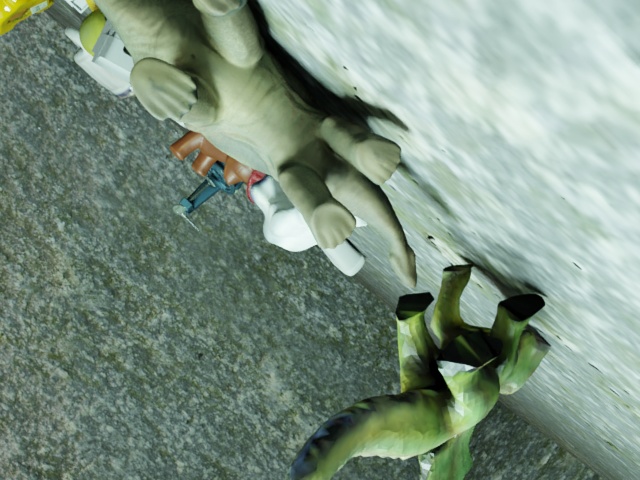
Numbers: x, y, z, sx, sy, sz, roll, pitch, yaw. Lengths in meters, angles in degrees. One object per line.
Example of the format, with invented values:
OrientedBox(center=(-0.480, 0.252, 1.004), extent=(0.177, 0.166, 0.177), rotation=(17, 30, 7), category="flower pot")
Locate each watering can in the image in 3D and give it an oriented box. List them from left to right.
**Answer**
OrientedBox(center=(-0.551, -0.457, 1.330), extent=(0.221, 0.104, 0.352), rotation=(42, 176, -38), category="watering can")

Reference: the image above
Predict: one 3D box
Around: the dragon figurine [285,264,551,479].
OrientedBox(center=(0.119, 0.172, 0.484), extent=(0.123, 0.415, 0.239), rotation=(16, 121, 42), category="dragon figurine")

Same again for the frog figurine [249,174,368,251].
OrientedBox(center=(0.002, -0.033, 0.650), extent=(0.161, 0.121, 0.138), rotation=(26, -159, 39), category="frog figurine")
